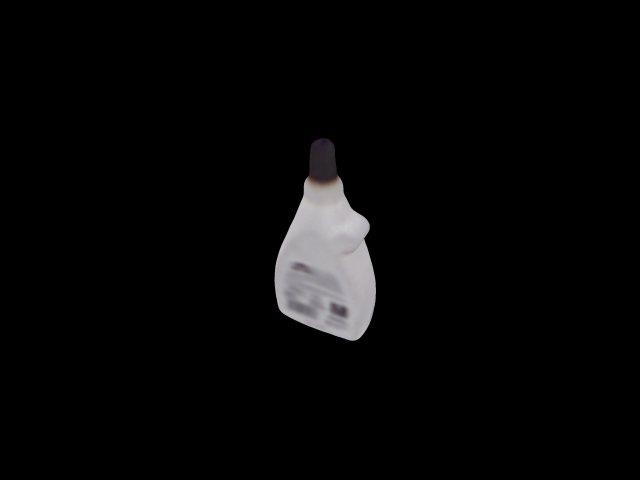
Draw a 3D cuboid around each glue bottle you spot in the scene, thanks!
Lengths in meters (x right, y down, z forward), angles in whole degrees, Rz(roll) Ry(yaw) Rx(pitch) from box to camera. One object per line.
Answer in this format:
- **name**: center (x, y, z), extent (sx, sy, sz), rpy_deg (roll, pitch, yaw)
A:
- **glue bottle**: center (0.004, 0.001, 0.400), extent (0.078, 0.173, 0.037), rpy_deg (20, 50, 18)
